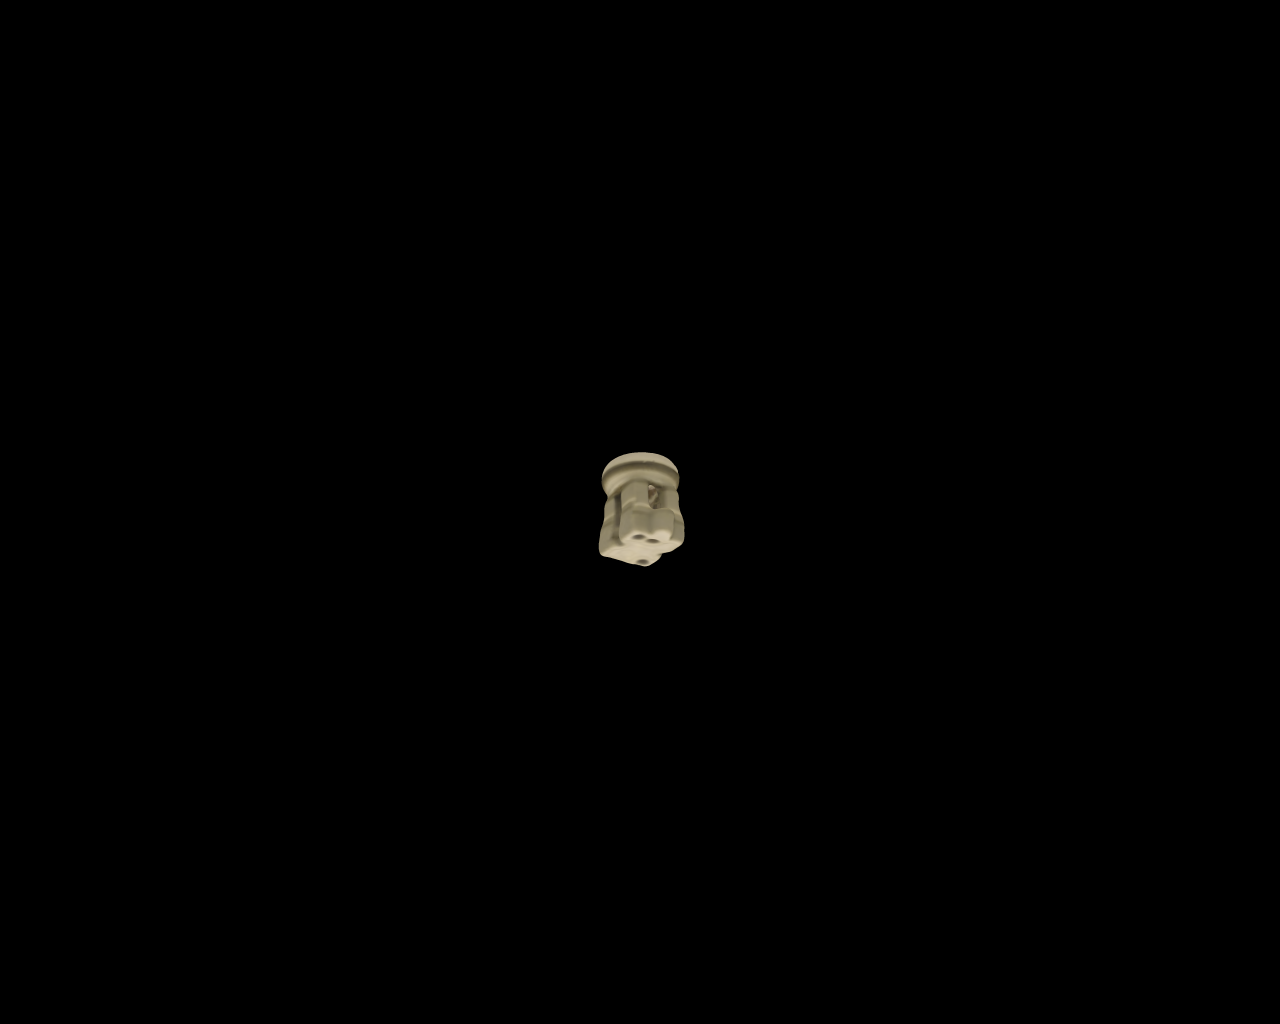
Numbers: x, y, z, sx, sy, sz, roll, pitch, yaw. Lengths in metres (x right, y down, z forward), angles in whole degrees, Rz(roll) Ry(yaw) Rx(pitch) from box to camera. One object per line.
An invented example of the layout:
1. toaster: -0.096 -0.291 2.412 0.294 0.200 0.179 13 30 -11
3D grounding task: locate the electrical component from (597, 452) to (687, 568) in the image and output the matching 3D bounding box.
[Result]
1. electrical component: 0.001 -0.003 0.650 0.048 0.055 0.066 16 -31 -28
